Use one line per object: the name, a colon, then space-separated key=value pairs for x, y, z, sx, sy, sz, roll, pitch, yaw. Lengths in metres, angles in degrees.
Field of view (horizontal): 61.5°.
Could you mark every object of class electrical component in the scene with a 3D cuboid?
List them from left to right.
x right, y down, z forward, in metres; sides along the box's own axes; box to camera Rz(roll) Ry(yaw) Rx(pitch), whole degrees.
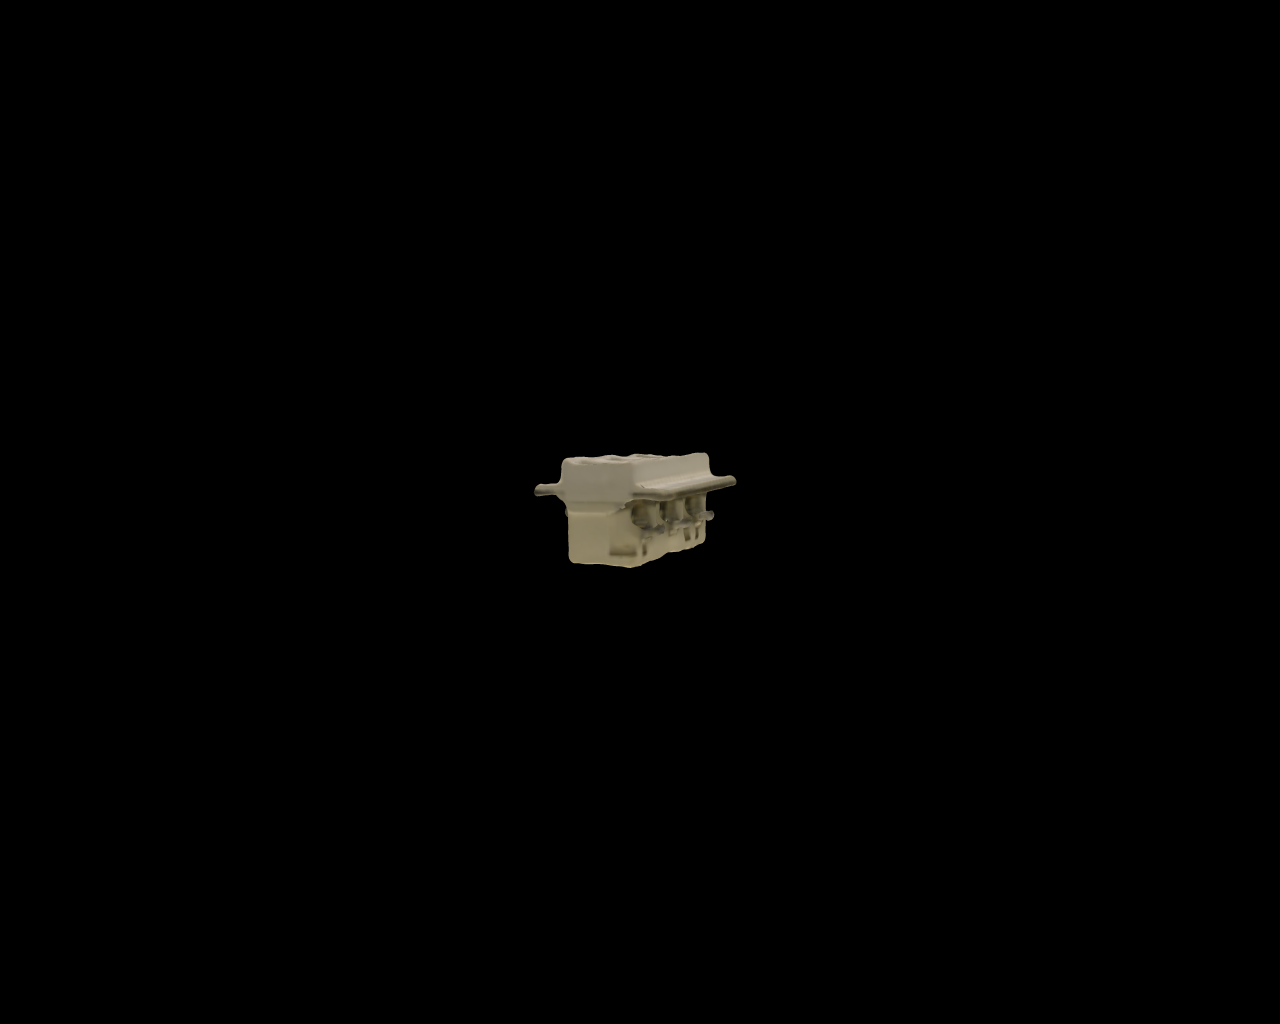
electrical component: x=0.001 y=-0.003 z=0.650 sx=0.079 sy=0.063 sz=0.121 roll=2 pitch=5 yaw=24
